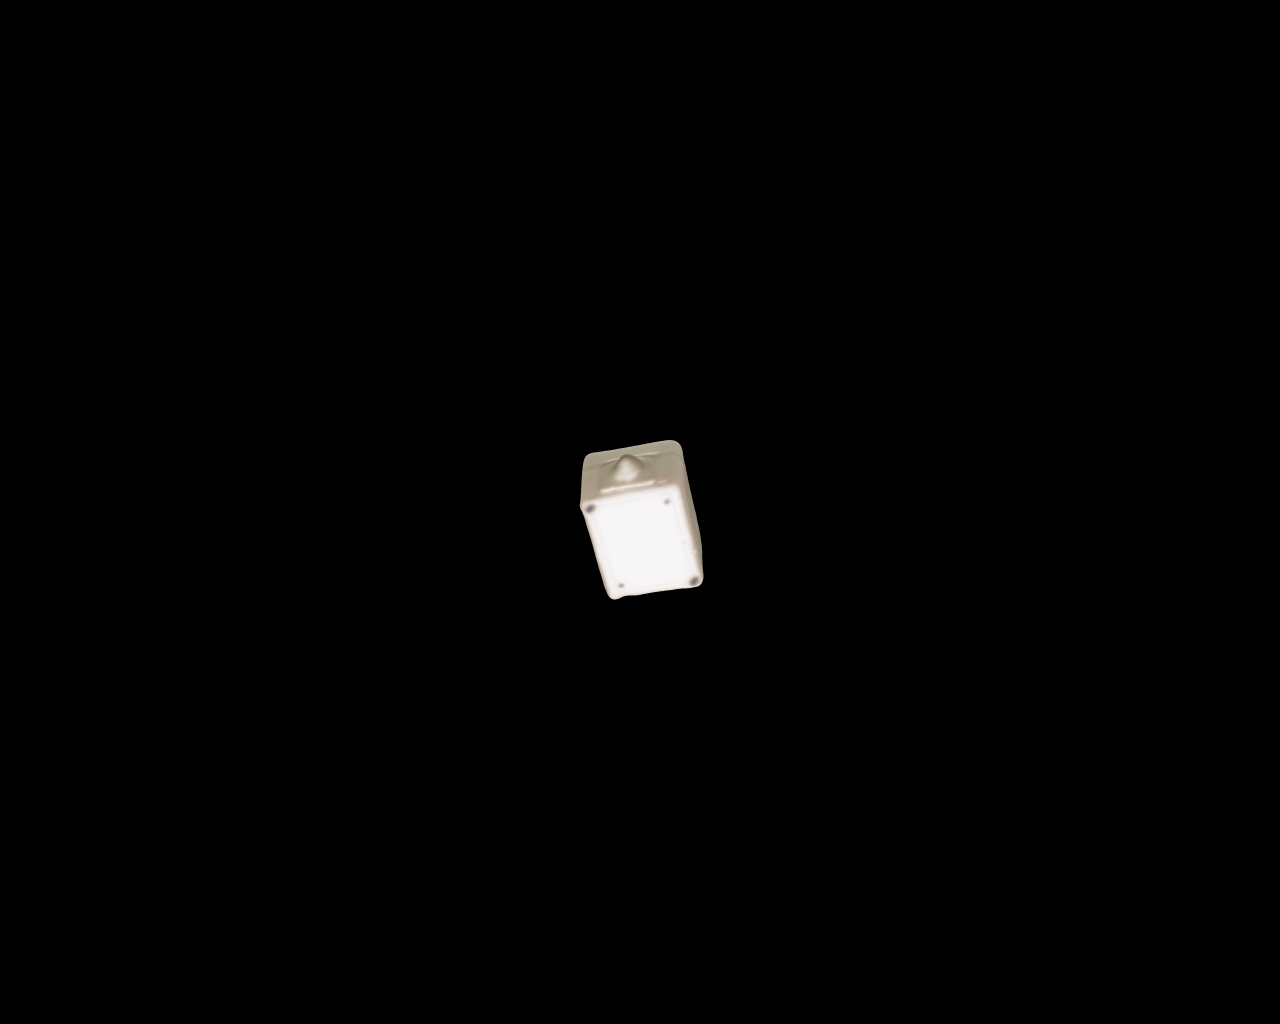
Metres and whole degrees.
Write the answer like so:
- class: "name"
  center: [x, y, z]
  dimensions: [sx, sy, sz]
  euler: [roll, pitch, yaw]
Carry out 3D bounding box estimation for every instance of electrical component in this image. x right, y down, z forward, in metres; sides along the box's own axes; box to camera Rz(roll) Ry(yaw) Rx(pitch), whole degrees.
- class: "electrical component"
  center: [0.001, -0.003, 0.650]
  dimensions: [0.062, 0.096, 0.061]
  euler: [-9, 36, 7]
